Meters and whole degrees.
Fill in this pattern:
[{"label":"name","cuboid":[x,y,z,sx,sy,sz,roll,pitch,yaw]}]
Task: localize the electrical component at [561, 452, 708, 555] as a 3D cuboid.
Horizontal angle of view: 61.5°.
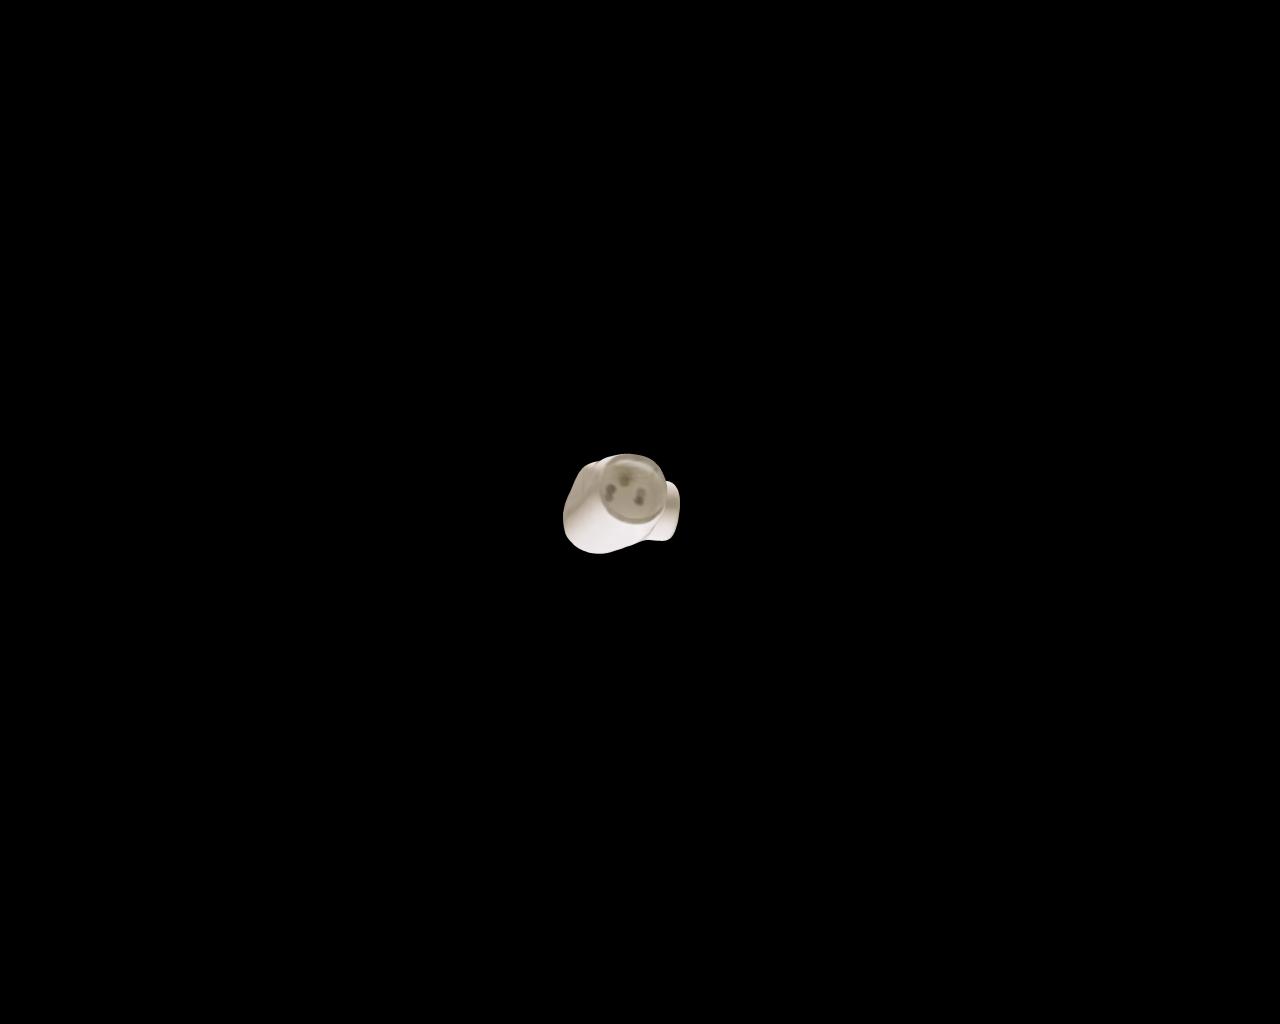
[{"label":"electrical component","cuboid":[0.001,-0.003,0.650,0.079,0.044,0.077,6,-17,-19]}]
